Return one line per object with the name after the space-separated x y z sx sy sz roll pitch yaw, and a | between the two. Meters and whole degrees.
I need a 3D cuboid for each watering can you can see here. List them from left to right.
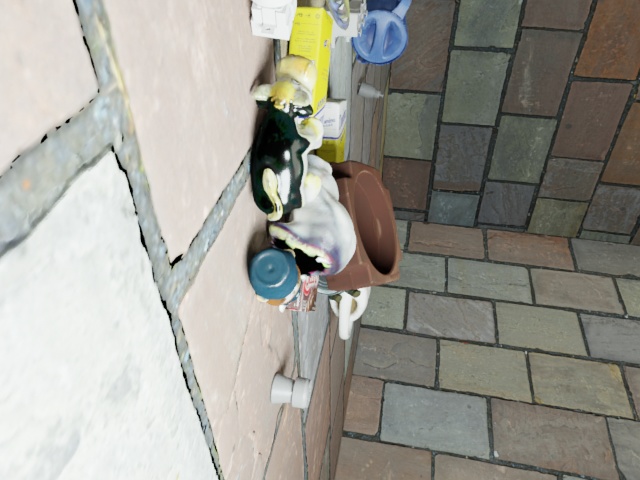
0.082 0.084 1.325 0.104 0.341 0.228 6 25 8 | watering can

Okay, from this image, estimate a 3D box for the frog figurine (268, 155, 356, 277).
0.002 -0.035 0.700 0.123 0.163 0.134 4 -37 31 | frog figurine

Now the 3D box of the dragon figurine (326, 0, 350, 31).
0.005 -0.441 0.504 0.122 0.248 0.402 0 -27 4 | dragon figurine
